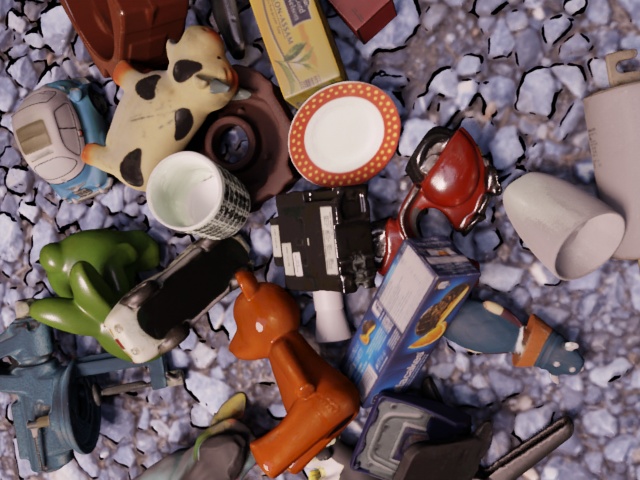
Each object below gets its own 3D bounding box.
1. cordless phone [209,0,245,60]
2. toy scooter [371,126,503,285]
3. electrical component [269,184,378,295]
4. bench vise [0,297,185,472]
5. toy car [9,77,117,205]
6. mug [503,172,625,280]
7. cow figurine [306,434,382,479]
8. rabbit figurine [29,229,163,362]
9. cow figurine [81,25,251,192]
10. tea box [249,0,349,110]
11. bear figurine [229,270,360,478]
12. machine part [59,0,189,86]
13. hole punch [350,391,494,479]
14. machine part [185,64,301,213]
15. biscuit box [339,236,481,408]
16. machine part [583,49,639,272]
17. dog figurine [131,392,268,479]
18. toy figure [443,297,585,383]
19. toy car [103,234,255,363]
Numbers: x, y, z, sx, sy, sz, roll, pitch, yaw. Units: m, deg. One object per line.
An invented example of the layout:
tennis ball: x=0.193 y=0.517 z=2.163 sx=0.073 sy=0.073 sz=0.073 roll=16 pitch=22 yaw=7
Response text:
cordless phone: x=-0.120 y=-0.302 z=0.596 sx=0.089 sy=0.147 sz=0.184 roll=-19 pitch=96 yaw=-11
toy scooter: x=0.137 y=-0.024 z=0.586 sx=0.135 sy=0.075 sz=0.183 roll=33 pitch=103 yaw=10
electrical component: x=-0.001 y=-0.002 z=0.602 sx=0.134 sy=0.058 sz=0.114 roll=2 pitch=97 yaw=51
bench vise: x=-0.299 y=0.172 z=0.685 sx=0.241 sy=0.129 sz=0.223 roll=-8 pitch=82 yaw=-7
toy car: x=-0.331 y=-0.128 z=0.677 sx=0.109 sy=0.103 sz=0.161 roll=-16 pitch=88 yaw=15
mug: x=0.244 y=-0.017 z=0.554 sx=0.081 sy=0.109 sz=0.107 roll=-37 pitch=44 yaw=7
cow figurine: x=0.028 y=0.273 z=0.633 sx=0.098 sy=0.068 sz=0.167 roll=-38 pitch=88 yaw=7
rabbit figurine: x=-0.240 y=0.064 z=0.625 sx=0.121 sy=0.159 sz=0.170 roll=-46 pitch=63 yaw=5
cow figurine: x=-0.162 y=-0.141 z=0.587 sx=0.127 sy=0.085 sz=0.194 roll=32 pitch=103 yaw=10
tea box: x=-0.026 y=-0.237 z=0.600 sx=0.068 sy=0.098 sz=0.169 roll=-19 pitch=87 yaw=13
bear figurine: x=-0.051 y=0.139 z=0.592 sx=0.132 sy=0.120 sz=0.196 roll=-42 pitch=69 yaw=-5
machine part: x=-0.230 y=-0.295 z=0.595 sx=0.087 sy=0.201 sz=0.201 roll=-30 pitch=86 yaw=-27
hole punch: x=0.103 y=0.228 z=0.573 sx=0.116 sy=0.092 sz=0.142 roll=9 pitch=108 yaw=-29
machine part: x=-0.103 y=-0.114 z=0.647 sx=0.180 sy=0.056 sz=0.179 roll=1 pitch=95 yaw=14
biscuit box: x=0.087 y=0.091 z=0.565 sx=0.059 sy=0.063 sz=0.202 roll=56 pitch=138 yaw=40
machine part: x=0.318 y=-0.068 z=0.539 sx=0.079 sy=0.079 sz=0.243 roll=-10 pitch=92 yaw=14
dog figurine: x=-0.153 y=0.296 z=0.666 sx=0.219 sy=0.191 sz=0.108 roll=-40 pitch=80 yaw=-22
toy figure: x=0.208 y=0.103 z=0.585 sx=0.155 sy=0.064 sz=0.058 roll=18 pitch=60 yaw=7
toy car: x=-0.148 y=0.054 z=0.607 sx=0.056 sy=0.202 sz=0.073 roll=-25 pitch=104 yaw=43
